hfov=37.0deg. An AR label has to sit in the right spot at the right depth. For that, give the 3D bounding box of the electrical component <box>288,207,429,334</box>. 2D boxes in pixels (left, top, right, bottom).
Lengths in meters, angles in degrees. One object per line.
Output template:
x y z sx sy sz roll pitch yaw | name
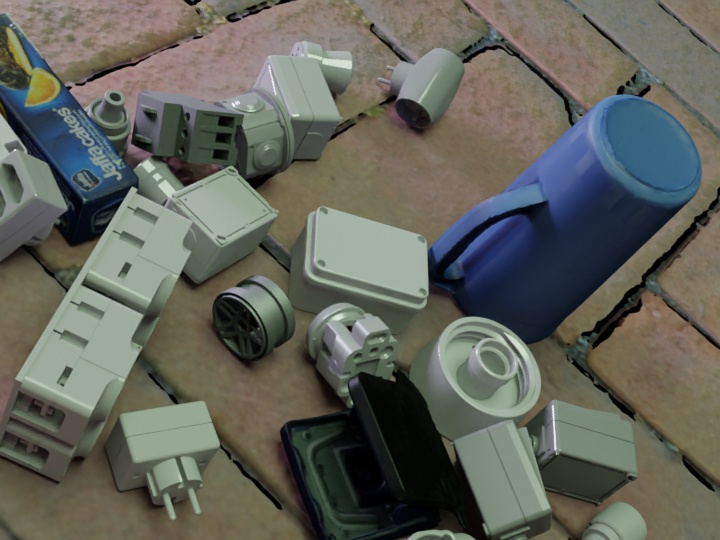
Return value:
0.000 0.000 0.940 0.113 0.057 0.078 16 49 -18 | electrical component

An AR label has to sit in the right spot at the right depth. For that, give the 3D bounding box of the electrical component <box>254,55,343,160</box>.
-0.068 -0.160 1.026 0.061 0.061 0.096 -3 57 -30 | electrical component

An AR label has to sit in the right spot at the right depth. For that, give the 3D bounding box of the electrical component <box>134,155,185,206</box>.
-0.170 -0.068 0.914 0.046 0.040 0.040 47 47 4 | electrical component

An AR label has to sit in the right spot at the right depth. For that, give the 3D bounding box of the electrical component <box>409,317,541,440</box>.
0.104 0.091 0.924 0.108 0.060 0.108 15 49 -18 | electrical component

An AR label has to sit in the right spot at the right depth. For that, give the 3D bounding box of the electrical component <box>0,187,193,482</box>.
-0.185 0.046 0.769 0.060 0.105 0.186 27 47 -8 | electrical component

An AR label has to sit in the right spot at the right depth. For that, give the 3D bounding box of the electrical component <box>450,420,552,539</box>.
0.118 0.175 0.849 0.061 0.061 0.096 -20 62 -2 | electrical component

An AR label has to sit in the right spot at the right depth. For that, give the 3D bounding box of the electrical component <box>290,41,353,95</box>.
-0.041 -0.205 1.088 0.055 0.045 0.045 9 51 -22 | electrical component

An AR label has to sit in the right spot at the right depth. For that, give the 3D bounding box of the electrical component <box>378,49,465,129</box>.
0.058 -0.196 1.132 0.079 0.043 0.077 22 63 23 | electrical component

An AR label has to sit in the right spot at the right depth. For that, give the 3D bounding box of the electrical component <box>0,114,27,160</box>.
-0.335 -0.098 0.835 0.109 0.056 0.108 -26 70 -40 | electrical component

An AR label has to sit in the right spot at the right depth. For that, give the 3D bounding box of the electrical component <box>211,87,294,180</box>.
-0.099 -0.121 0.967 0.051 0.080 0.080 -21 67 -33 | electrical component

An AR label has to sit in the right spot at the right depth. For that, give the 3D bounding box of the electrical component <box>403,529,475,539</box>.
0.044 0.227 0.784 0.095 0.059 0.053 1 55 -28 | electrical component

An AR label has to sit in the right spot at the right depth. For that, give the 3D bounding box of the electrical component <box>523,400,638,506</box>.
0.179 0.151 0.916 0.096 0.061 0.061 18 49 -15 | electrical component

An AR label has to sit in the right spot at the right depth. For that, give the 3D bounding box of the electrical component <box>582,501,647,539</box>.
0.203 0.223 0.887 0.078 0.040 0.040 -25 70 -39 | electrical component

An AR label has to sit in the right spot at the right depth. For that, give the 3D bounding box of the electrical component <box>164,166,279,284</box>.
-0.120 -0.038 0.907 0.062 0.061 0.096 44 39 9 | electrical component

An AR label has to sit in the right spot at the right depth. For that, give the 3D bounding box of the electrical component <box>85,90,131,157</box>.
-0.216 -0.126 0.918 0.048 0.062 0.048 15 49 -18 | electrical component

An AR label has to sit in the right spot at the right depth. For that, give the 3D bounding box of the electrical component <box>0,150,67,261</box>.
-0.262 -0.041 0.825 0.047 0.083 0.076 60 13 23 | electrical component

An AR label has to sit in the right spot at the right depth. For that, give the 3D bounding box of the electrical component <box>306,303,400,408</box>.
-0.008 0.064 0.878 0.058 0.078 0.057 -10 40 -34 | electrical component

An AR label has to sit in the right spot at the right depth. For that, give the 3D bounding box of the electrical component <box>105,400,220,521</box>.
-0.135 0.141 0.762 0.066 0.047 0.076 -6 57 -33 | electrical component
